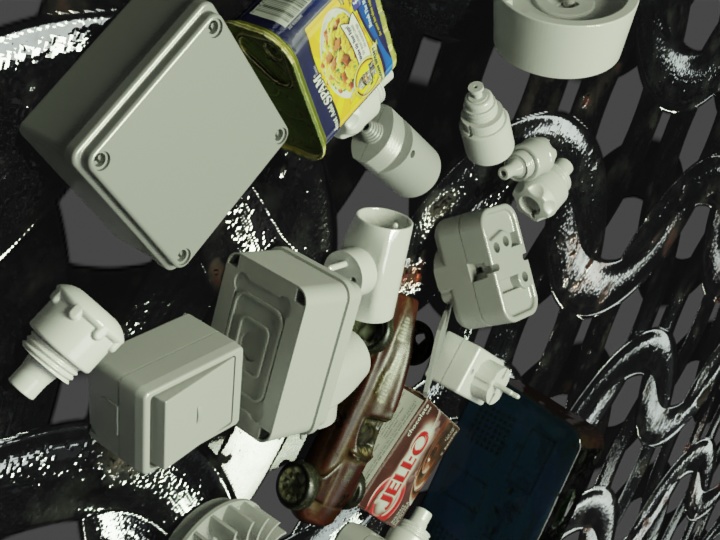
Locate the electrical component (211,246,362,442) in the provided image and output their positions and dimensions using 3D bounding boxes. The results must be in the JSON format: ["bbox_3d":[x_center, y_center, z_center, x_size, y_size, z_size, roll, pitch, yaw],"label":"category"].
[{"bbox_3d":[-0.054,0.048,0.716,0.057,0.078,0.113,-5,117,-50],"label":"electrical component"}]

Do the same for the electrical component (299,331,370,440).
[{"bbox_3d":[-0.035,0.092,0.806,0.077,0.044,0.079,-27,133,-43],"label":"electrical component"}]

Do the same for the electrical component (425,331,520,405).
[{"bbox_3d":[0.112,0.099,0.990,0.047,0.077,0.066,-62,148,-3],"label":"electrical component"}]

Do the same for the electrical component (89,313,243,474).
[{"bbox_3d":[-0.112,0.074,0.666,0.096,0.061,0.061,-26,132,-44],"label":"electrical component"}]

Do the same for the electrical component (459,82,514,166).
[{"bbox_3d":[0.098,-0.117,0.850,0.040,0.040,0.078,-50,146,-20],"label":"electrical component"}]

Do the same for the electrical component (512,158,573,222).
[{"bbox_3d":[0.171,-0.077,0.981,0.062,0.043,0.043,-46,144,-28],"label":"electrical component"}]

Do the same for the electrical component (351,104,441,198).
[{"bbox_3d":[0.022,-0.085,0.760,0.043,0.043,0.081,-62,148,-3],"label":"electrical component"}]

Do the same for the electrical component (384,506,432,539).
[{"bbox_3d":[0.048,0.261,1.049,0.062,0.048,0.048,-57,148,-22],"label":"electrical component"}]

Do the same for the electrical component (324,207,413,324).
[{"bbox_3d":[0.000,0.000,0.790,0.079,0.043,0.077,-18,127,-49],"label":"electrical component"}]

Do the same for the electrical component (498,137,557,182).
[{"bbox_3d":[0.143,-0.093,0.936,0.061,0.035,0.035,-28,134,-40],"label":"electrical component"}]

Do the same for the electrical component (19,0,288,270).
[{"bbox_3d":[-0.105,-0.074,0.575,0.108,0.056,0.108,-53,147,-15],"label":"electrical component"}]

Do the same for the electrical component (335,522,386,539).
[{"bbox_3d":[-0.003,0.287,0.978,0.095,0.059,0.054,-59,148,-6],"label":"electrical component"}]

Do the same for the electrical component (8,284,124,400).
[{"bbox_3d":[-0.164,0.042,0.587,0.062,0.048,0.048,-49,146,-10],"label":"electrical component"}]

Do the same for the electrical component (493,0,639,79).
[{"bbox_3d":[0.153,-0.187,0.819,0.108,0.108,0.060,-38,146,-34],"label":"electrical component"}]

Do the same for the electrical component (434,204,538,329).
[{"bbox_3d":[0.102,-0.002,0.896,0.054,0.059,0.095,-18,94,-49],"label":"electrical component"}]

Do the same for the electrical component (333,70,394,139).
[{"bbox_3d":[0.000,-0.116,0.716,0.061,0.035,0.035,-45,144,-30],"label":"electrical component"}]
